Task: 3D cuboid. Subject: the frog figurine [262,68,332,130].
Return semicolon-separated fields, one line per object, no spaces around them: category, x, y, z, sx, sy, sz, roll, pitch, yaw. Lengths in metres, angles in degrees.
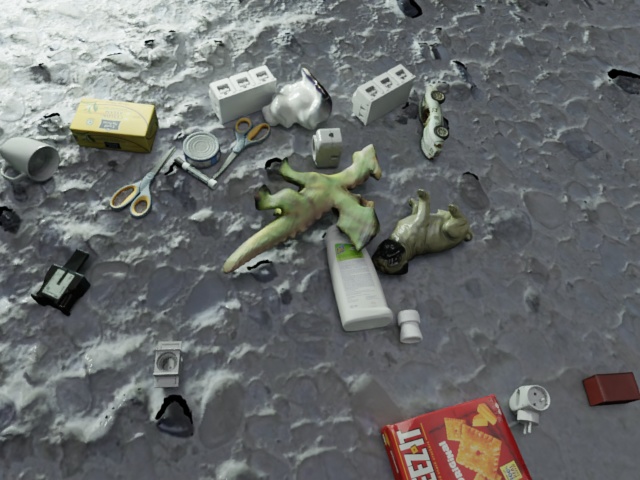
frog figurine;-0.054;-0.323;1.264;0.158;0.123;0.138;-40;77;14

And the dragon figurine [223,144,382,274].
dragon figurine;0.003;-0.053;1.060;0.244;0.119;0.418;19;59;20
